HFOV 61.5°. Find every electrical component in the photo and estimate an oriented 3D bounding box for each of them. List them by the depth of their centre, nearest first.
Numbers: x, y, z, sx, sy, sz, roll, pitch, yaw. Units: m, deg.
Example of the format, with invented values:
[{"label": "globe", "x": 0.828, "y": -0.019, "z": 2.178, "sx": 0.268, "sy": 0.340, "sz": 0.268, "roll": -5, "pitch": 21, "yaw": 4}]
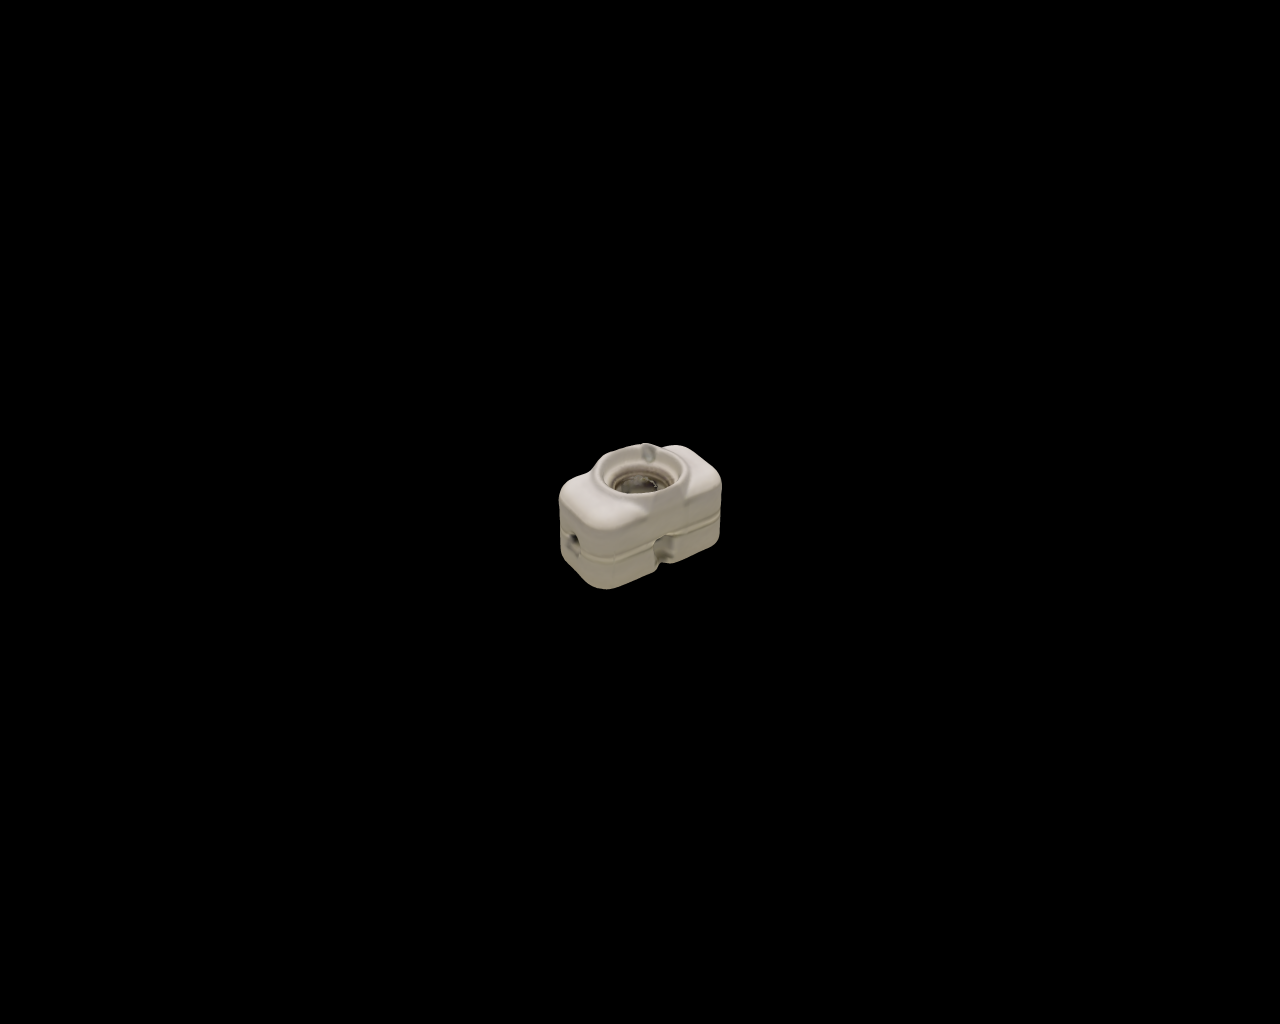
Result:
[{"label": "electrical component", "x": 0.001, "y": -0.003, "z": 0.650, "sx": 0.095, "sy": 0.059, "sz": 0.054, "roll": -21, "pitch": 41, "yaw": -26}]
